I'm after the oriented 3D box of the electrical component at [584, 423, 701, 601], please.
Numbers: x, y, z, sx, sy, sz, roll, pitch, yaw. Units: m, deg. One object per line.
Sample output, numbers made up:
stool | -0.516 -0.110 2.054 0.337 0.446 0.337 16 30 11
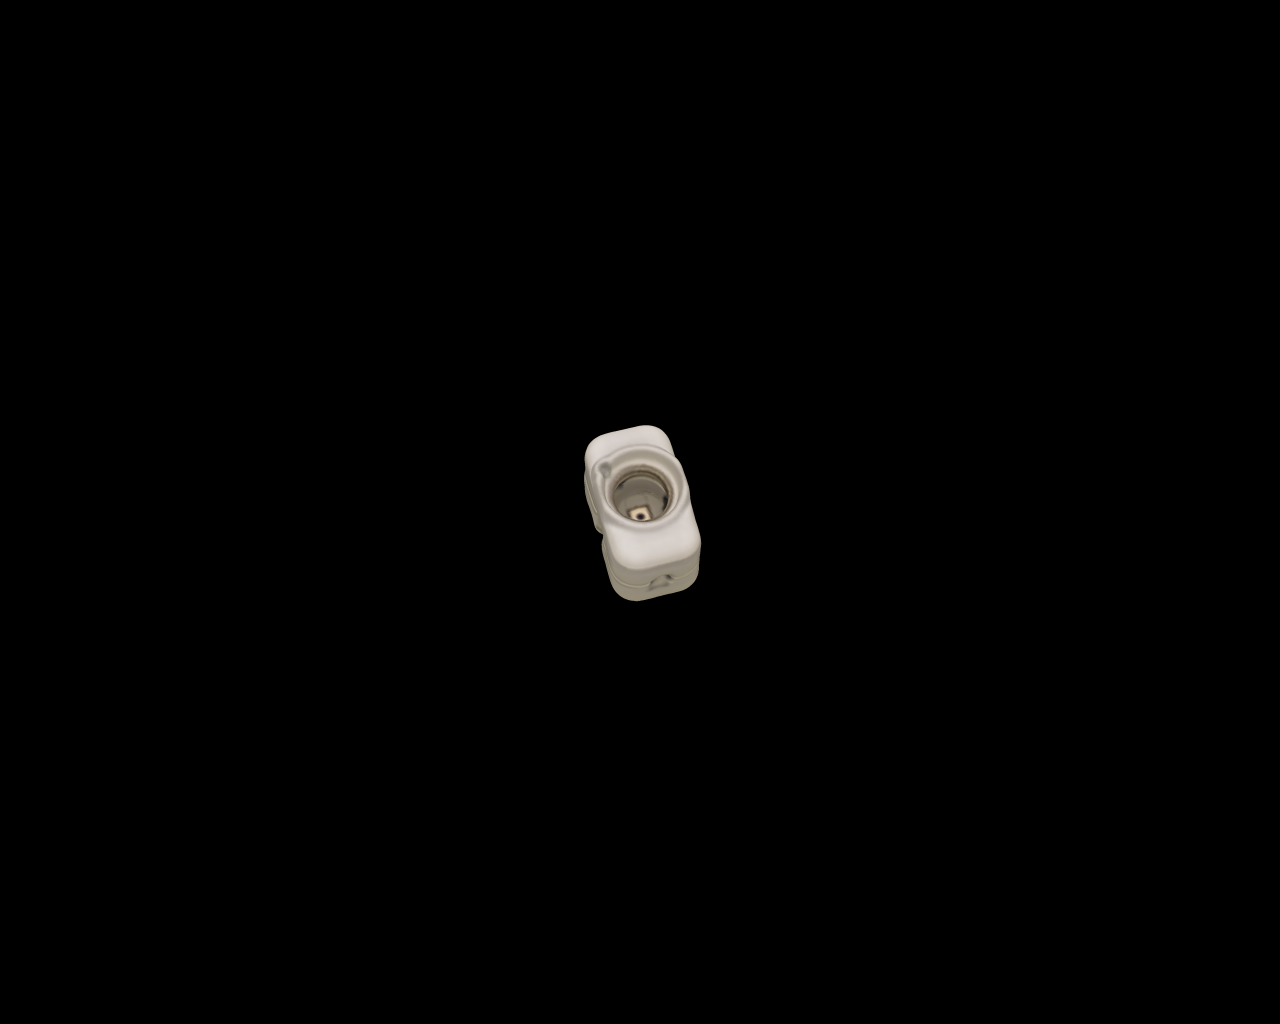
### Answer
electrical component | 0.001 -0.003 0.650 0.054 0.095 0.059 -13 -28 -7
